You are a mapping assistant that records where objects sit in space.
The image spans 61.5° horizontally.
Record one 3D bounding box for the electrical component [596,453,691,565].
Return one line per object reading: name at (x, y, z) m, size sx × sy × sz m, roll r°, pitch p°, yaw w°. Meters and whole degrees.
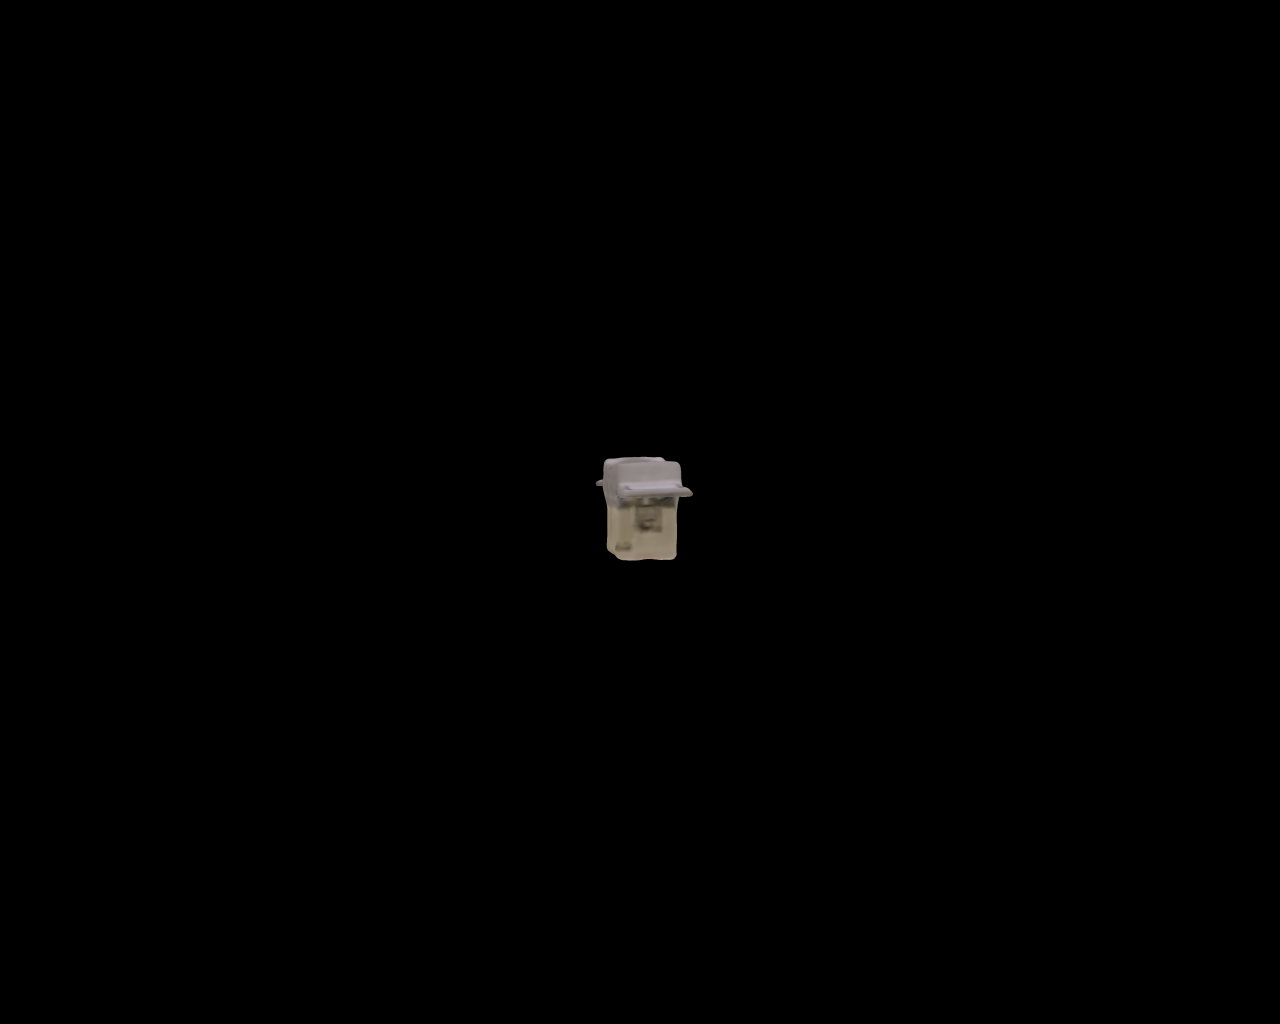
electrical component at (0.001, -0.003, 0.650) m, size 0.042 × 0.063 × 0.081 m, roll -1°, pitch 7°, yaw -11°
